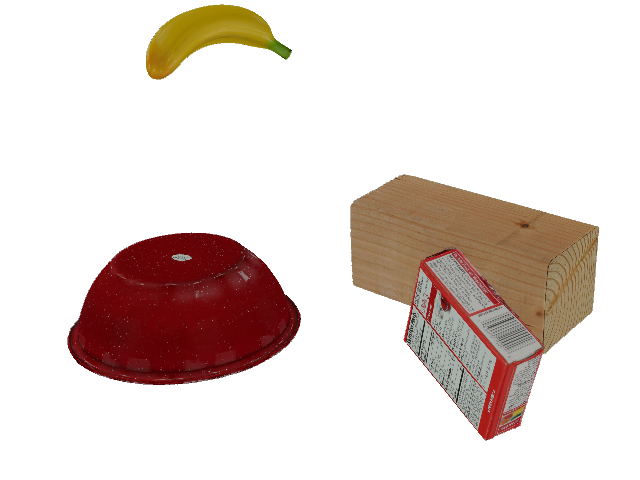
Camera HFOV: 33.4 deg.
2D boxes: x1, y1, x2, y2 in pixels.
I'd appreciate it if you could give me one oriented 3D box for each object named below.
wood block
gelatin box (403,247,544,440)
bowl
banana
[{"bbox_3d":[0.135,0.015,0.970,0.206,0.090,0.090,19,33,36],"label":"wood block"},{"bbox_3d":[0.087,0.059,0.622,0.030,0.073,0.089,-20,50,-22],"label":"gelatin box"},{"bbox_3d":[-0.095,0.036,0.733,0.162,0.055,0.162,-2,22,1],"label":"bowl"},{"bbox_3d":[-0.107,-0.196,1.030,0.070,0.037,0.197,44,38,20],"label":"banana"}]
